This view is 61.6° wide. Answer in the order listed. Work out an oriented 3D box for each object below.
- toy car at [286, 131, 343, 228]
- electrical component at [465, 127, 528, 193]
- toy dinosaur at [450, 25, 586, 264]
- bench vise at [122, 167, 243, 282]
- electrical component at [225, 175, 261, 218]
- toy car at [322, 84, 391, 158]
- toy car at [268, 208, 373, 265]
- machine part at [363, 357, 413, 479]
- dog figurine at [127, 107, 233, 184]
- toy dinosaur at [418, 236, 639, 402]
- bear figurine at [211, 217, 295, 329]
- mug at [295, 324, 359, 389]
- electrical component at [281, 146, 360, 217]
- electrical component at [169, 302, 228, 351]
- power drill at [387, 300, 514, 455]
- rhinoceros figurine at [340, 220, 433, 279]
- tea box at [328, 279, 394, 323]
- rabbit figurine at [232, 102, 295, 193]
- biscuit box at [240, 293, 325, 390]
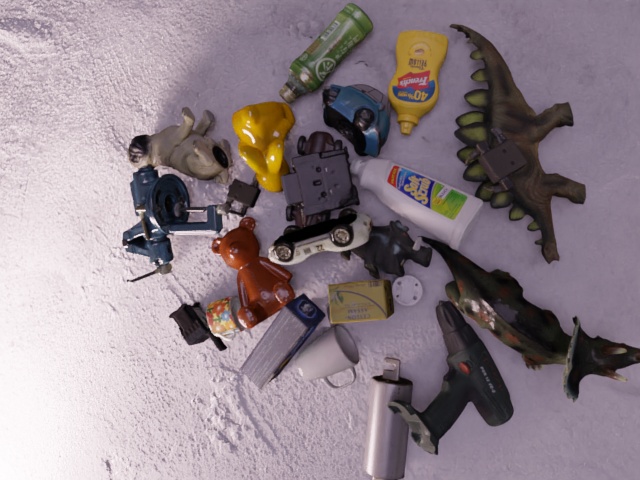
[{"bbox_3d":[-0.013,-0.114,1.052,0.089,0.053,0.202,11,87,10],"label":"toy car"},{"bbox_3d":[0.298,-0.129,0.907,0.078,0.045,0.102,-35,81,-9],"label":"electrical component"},{"bbox_3d":[0.343,-0.185,0.958,0.199,0.105,0.471,-11,79,14],"label":"toy dinosaur"},{"bbox_3d":[-0.283,-0.034,1.056,0.241,0.129,0.223,-1,93,21],"label":"bench vise"},{"bbox_3d":[-0.158,-0.096,1.094,0.063,0.021,0.094,25,92,13],"label":"electrical component"},{"bbox_3d":[0.080,-0.241,1.024,0.103,0.109,0.162,-39,66,-16],"label":"toy car"},{"bbox_3d":[-0.002,-0.003,0.966,0.202,0.073,0.056,-16,115,23],"label":"toy car"},{"bbox_3d":[0.125,0.337,0.976,0.079,0.079,0.243,6,86,12],"label":"machine part"},{"bbox_3d":[-0.290,-0.161,1.100,0.191,0.121,0.172,-28,78,23],"label":"dog figurine"},{"bbox_3d":[0.319,0.121,0.894,0.405,0.192,0.131,34,91,11],"label":"toy dinosaur"},{"bbox_3d":[-0.132,0.055,1.027,0.120,0.132,0.196,-32,86,4],"label":"bear figurine"},{"bbox_3d":[0.015,0.229,1.011,0.107,0.081,0.109,-31,84,19],"label":"mug"},{"bbox_3d":[-0.002,-0.104,0.995,0.134,0.058,0.114,-14,91,2],"label":"electrical component"},{"bbox_3d":[-0.237,0.180,1.066,0.048,0.075,0.119,-39,82,6],"label":"electrical component"},{"bbox_3d":[0.217,0.248,0.936,0.207,0.086,0.232,-33,87,-28],"label":"power drill"},{"bbox_3d":[0.114,0.012,0.993,0.191,0.073,0.112,23,77,30],"label":"rhinoceros figurine"},{"bbox_3d":[0.077,0.107,0.955,0.098,0.169,0.068,-7,85,13],"label":"tea box"},{"bbox_3d":[-0.097,-0.175,1.037,0.122,0.162,0.173,-12,101,-1],"label":"rabbit figurine"},{"bbox_3d":[-0.071,0.189,0.994,0.063,0.059,0.202,43,124,12],"label":"biscuit box"}]
